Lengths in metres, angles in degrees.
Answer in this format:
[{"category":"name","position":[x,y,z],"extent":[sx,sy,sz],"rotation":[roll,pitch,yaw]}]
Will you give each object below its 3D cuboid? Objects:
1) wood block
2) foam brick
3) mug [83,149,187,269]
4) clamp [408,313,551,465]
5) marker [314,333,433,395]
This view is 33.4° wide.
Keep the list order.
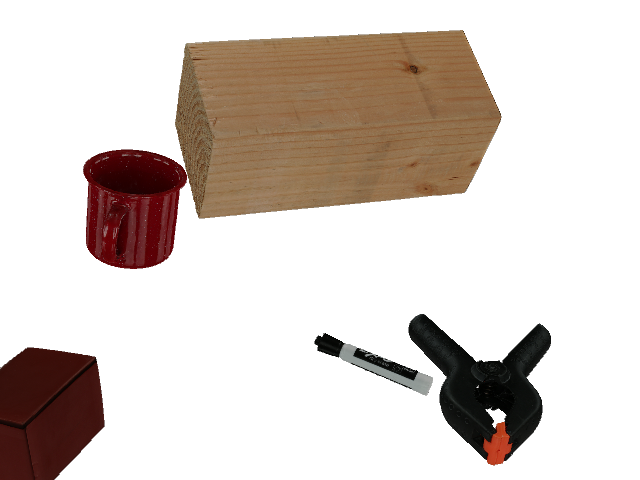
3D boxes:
[{"category":"wood block","position":[0.009,-0.085,0.761],"extent":[0.205,0.091,0.090],"rotation":[-6,-33,-18]},{"category":"foam brick","position":[-0.176,0.108,0.653],"extent":[0.053,0.051,0.078],"rotation":[7,27,21]},{"category":"mug","position":[-0.174,-0.021,0.971],"extent":[0.093,0.081,0.117],"rotation":[11,29,1]},{"category":"clamp","position":[0.143,0.112,0.854],"extent":[0.120,0.039,0.171],"rotation":[-5,33,-5]},{"category":"marker","position":[0.050,0.119,1.039],"extent":[0.121,0.020,0.020],"rotation":[21,5,14]}]
